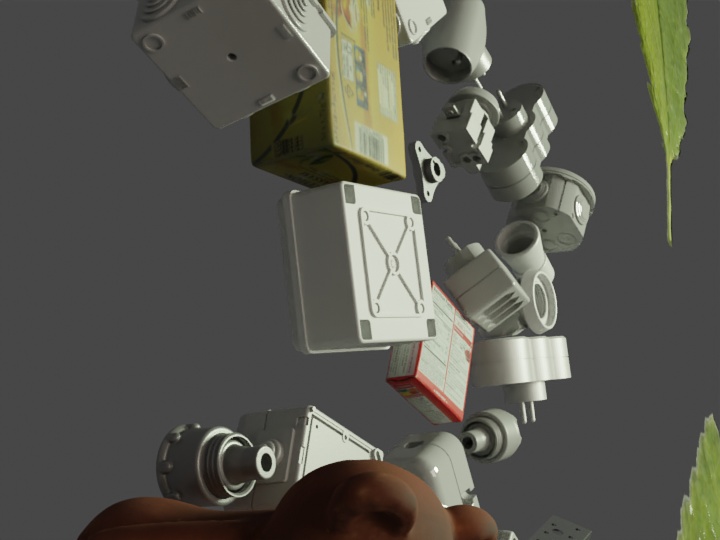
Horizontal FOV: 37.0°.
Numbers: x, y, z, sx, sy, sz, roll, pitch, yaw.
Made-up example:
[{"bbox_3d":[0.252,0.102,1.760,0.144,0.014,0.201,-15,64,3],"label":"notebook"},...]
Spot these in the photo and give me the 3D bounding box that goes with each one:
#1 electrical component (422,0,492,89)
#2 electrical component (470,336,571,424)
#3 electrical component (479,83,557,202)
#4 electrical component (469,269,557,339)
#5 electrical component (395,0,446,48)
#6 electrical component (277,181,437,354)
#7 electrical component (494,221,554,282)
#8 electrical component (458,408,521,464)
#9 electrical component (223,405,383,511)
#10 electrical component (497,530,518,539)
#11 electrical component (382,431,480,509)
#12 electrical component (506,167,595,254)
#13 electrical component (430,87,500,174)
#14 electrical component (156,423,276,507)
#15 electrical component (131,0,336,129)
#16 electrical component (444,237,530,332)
[{"bbox_3d":[0.092,-0.195,0.960,0.079,0.043,0.077,50,42,-39],"label":"electrical component"},{"bbox_3d":[0.144,0.098,0.945,0.138,0.052,0.073,5,76,-58],"label":"electrical component"},{"bbox_3d":[0.142,-0.135,1.014,0.073,0.052,0.138,57,37,-32],"label":"electrical component"},{"bbox_3d":[0.138,0.031,0.953,0.078,0.057,0.058,1,80,-58],"label":"electrical component"},{"bbox_3d":[0.022,-0.224,0.850,0.099,0.048,0.099,-50,123,-52],"label":"electrical component"},{"bbox_3d":[0.000,0.000,0.738,0.109,0.056,0.108,3,78,-58],"label":"electrical component"},{"bbox_3d":[0.158,-0.010,1.014,0.065,0.044,0.044,54,39,-43],"label":"electrical component"},{"bbox_3d":[0.101,0.136,0.874,0.062,0.043,0.043,0,81,-57],"label":"electrical component"},{"bbox_3d":[-0.039,0.122,0.633,0.096,0.061,0.061,41,48,-46],"label":"electrical component"},{"bbox_3d":[0.109,0.254,0.832,0.096,0.061,0.061,59,37,-30],"label":"electrical component"},{"bbox_3d":[0.047,0.171,0.765,0.059,0.054,0.095,-29,106,-57],"label":"electrical component"},{"bbox_3d":[0.182,-0.057,1.030,0.080,0.080,0.051,50,47,-39],"label":"electrical component"},{"bbox_3d":[0.095,-0.127,0.943,0.066,0.048,0.055,51,49,-38],"label":"electrical component"},{"bbox_3d":[-0.075,0.105,0.579,0.048,0.062,0.048,23,62,-54],"label":"electrical component"},{"bbox_3d":[-0.073,-0.137,0.624,0.099,0.100,0.048,47,31,-41],"label":"electrical component"},{"bbox_3d":[0.096,0.004,0.897,0.076,0.047,0.066,56,8,23],"label":"electrical component"}]
